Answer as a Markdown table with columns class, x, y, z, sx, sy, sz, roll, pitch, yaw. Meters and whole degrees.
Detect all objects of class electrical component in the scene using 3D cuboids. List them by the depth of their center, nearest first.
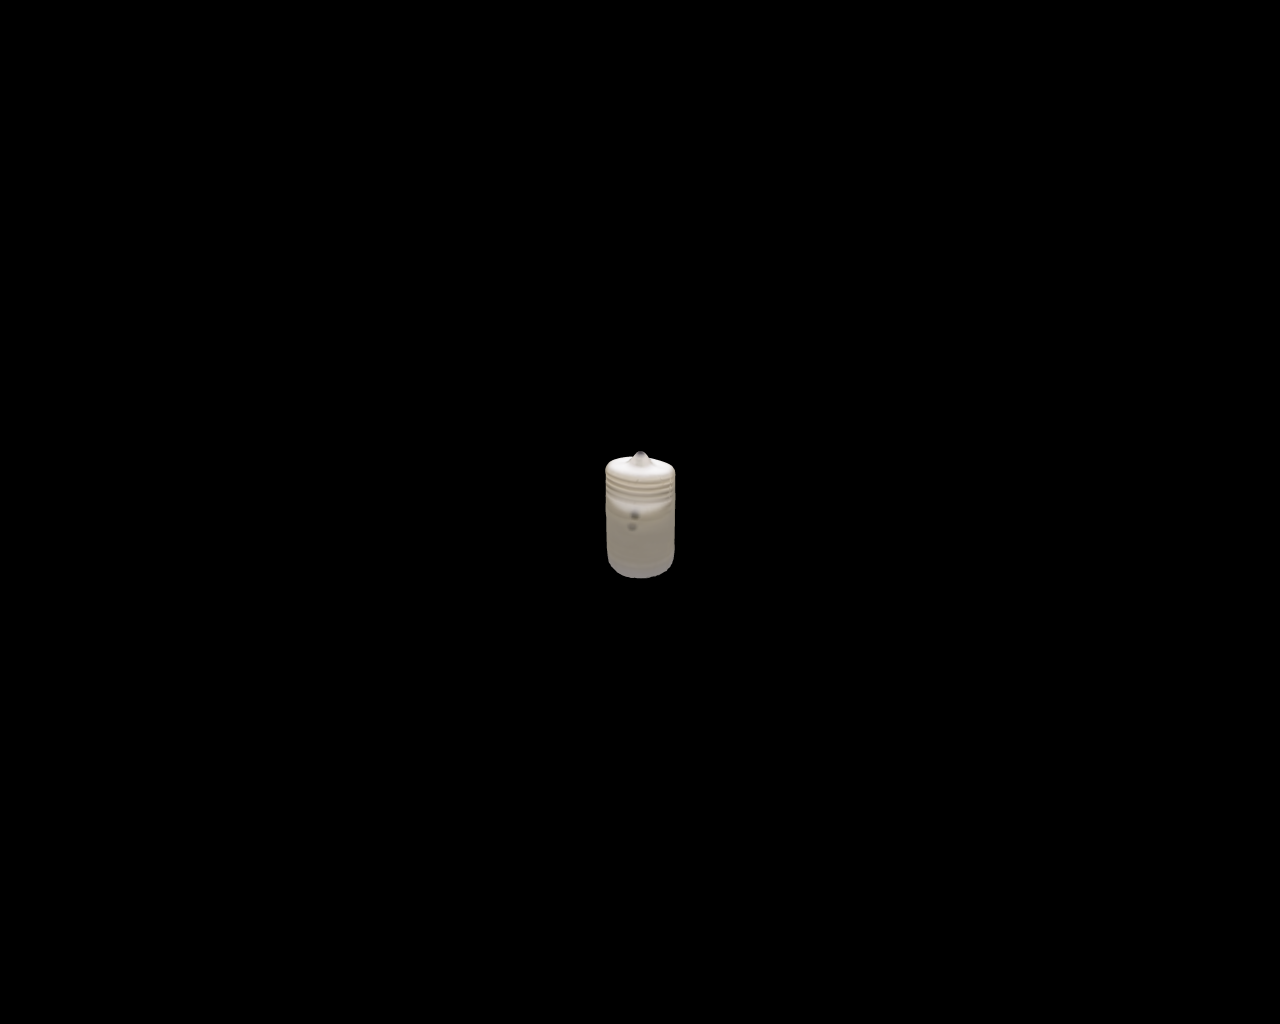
| class | x | y | z | sx | sy | sz | roll | pitch | yaw |
| --- | --- | --- | --- | --- | --- | --- | --- | --- | --- |
| electrical component | 0.001 | -0.003 | 0.650 | 0.043 | 0.080 | 0.043 | 0 | 32 | 0 |
